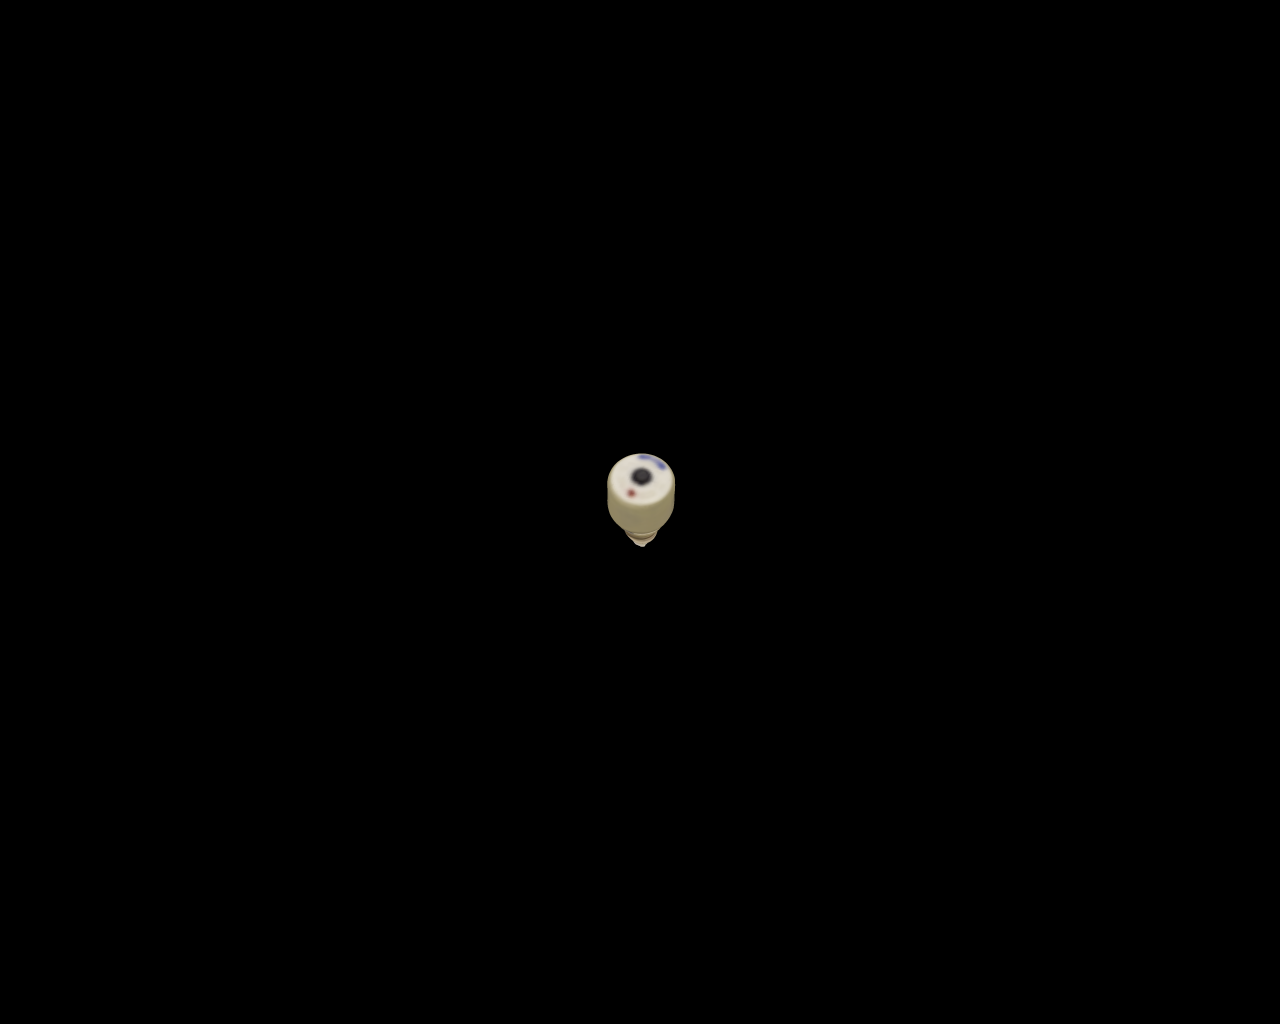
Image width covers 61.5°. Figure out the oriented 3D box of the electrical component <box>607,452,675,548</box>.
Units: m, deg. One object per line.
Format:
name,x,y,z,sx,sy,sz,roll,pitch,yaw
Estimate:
electrical component,0.001,-0.003,0.650,0.040,0.040,0.078,0,-32,0
